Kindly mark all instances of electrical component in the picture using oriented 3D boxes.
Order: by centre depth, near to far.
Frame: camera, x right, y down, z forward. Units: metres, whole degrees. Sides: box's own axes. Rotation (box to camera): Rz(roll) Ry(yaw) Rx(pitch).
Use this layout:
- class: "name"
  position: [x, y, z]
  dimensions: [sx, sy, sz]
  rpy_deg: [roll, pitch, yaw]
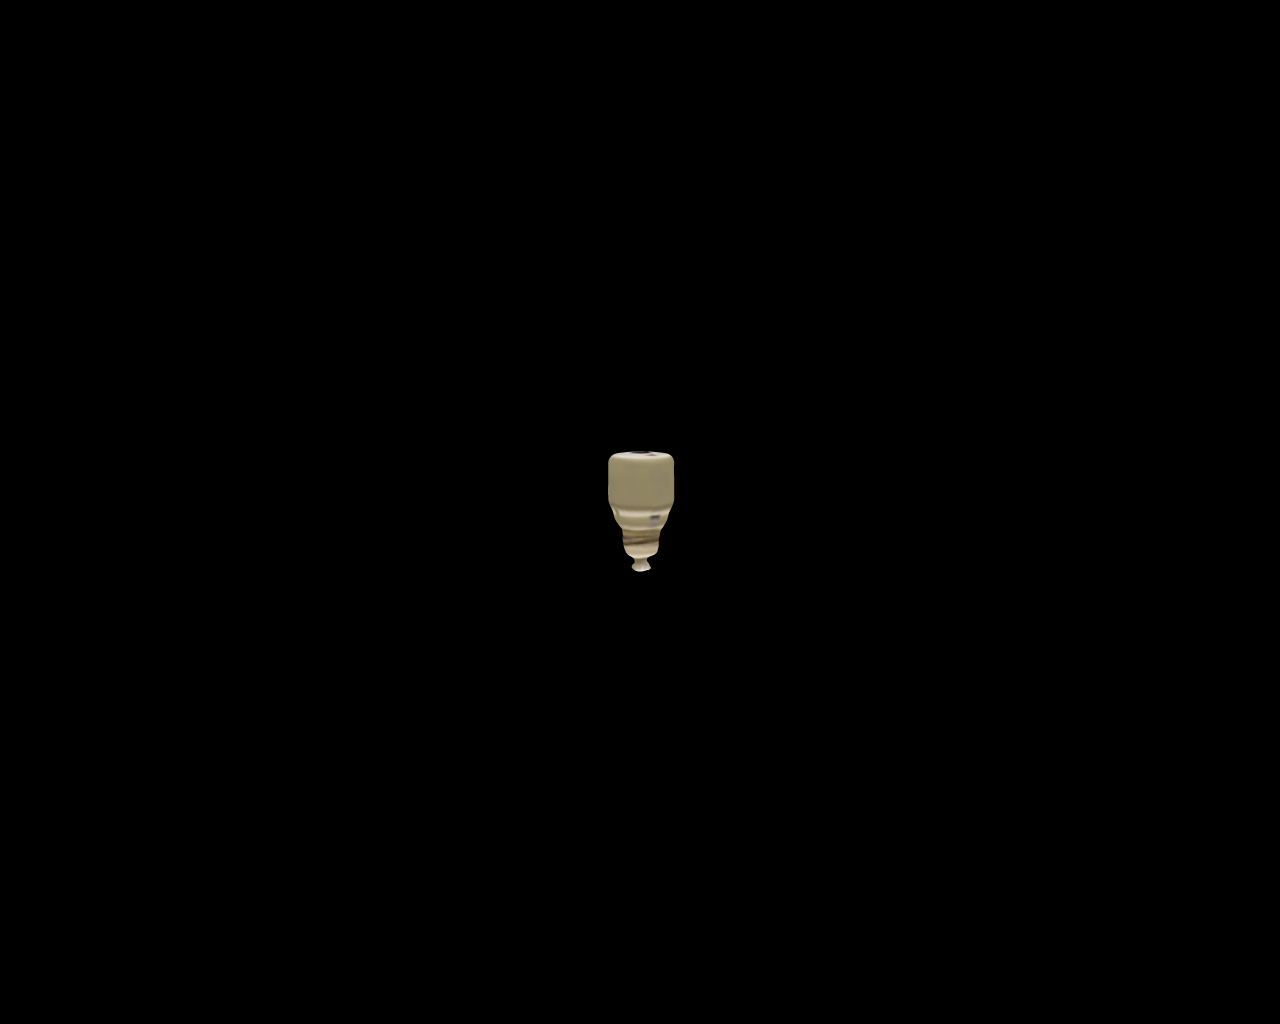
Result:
- class: "electrical component"
  position: [0.001, -0.003, 0.650]
  dimensions: [0.040, 0.078, 0.040]
  rpy_deg: [0, 9, 0]
